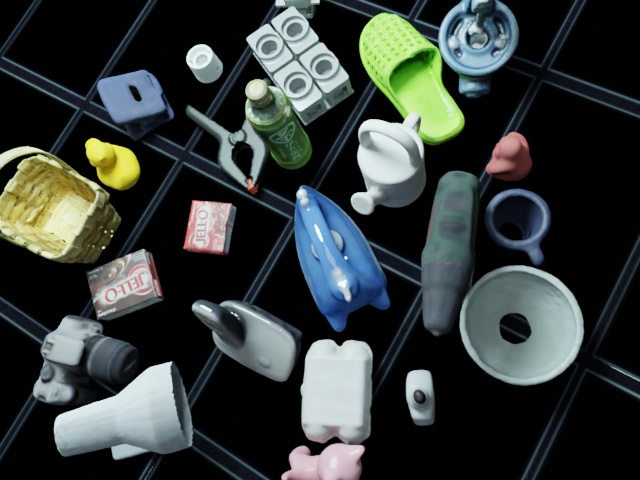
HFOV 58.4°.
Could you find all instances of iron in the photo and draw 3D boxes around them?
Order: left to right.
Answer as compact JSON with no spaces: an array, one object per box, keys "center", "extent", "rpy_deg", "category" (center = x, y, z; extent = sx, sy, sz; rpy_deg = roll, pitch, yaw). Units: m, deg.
[{"center":[0.008,0.003,0.881],"extent":[0.118,0.141,0.258],"rpy_deg":[-27,72,3],"category":"iron"}]

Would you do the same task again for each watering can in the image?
[{"center":[0.107,-0.118,0.866],"extent":[0.100,0.194,0.173],"rpy_deg":[5,76,13],"category":"watering can"}]

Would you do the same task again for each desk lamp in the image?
[{"center":[-0.262,0.260,0.828],"extent":[0.203,0.214,0.118],"rpy_deg":[-18,72,6],"category":"desk lamp"}]

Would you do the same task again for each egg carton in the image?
[{"center":[0.026,0.226,0.856],"extent":[0.107,0.069,0.150],"rpy_deg":[-1,75,11],"category":"egg carton"}]

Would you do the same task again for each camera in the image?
[{"center":[-0.375,0.203,0.926],"extent":[0.136,0.101,0.143],"rpy_deg":[11,78,14],"category":"camera"}]

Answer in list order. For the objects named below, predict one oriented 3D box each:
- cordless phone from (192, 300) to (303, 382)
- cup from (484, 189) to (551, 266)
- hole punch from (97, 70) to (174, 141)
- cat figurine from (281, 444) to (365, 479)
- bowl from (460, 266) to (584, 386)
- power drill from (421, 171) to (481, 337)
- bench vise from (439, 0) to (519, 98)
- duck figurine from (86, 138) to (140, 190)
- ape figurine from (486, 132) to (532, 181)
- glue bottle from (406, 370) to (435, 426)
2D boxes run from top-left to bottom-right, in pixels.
[{"center":[-0.109,0.142,0.845],"extent":[0.147,0.185,0.094],"rpy_deg":[22,81,16],"category":"cordless phone"},{"center":[0.295,-0.008,0.852],"extent":[0.091,0.095,0.117],"rpy_deg":[-24,72,4],"category":"cup"},{"center":[-0.336,-0.257,1.046],"extent":[0.101,0.091,0.108],"rpy_deg":[-31,72,2],"category":"hole punch"},{"center":[0.008,0.324,0.808],"extent":[0.127,0.118,0.067],"rpy_deg":[-12,73,8],"category":"cat figurine"},{"center":[0.286,0.126,0.829],"extent":[0.167,0.075,0.167],"rpy_deg":[-3,75,11],"category":"bowl"},{"center":[0.182,0.031,0.804],"extent":[0.075,0.209,0.230],"rpy_deg":[7,77,13],"category":"power drill"},{"center":[0.236,-0.357,0.890],"extent":[0.121,0.220,0.207],"rpy_deg":[-15,73,7],"category":"bench vise"},{"center":[-0.378,-0.141,1.026],"extent":[0.077,0.086,0.104],"rpy_deg":[-44,72,-2],"category":"duck figurine"},{"center":[0.294,-0.133,0.887],"extent":[0.078,0.092,0.076],"rpy_deg":[-35,71,1],"category":"ape figurine"},{"center":[0.138,0.216,0.782],"extent":[0.037,0.173,0.078],"rpy_deg":[-8,74,10],"category":"glue bottle"}]
